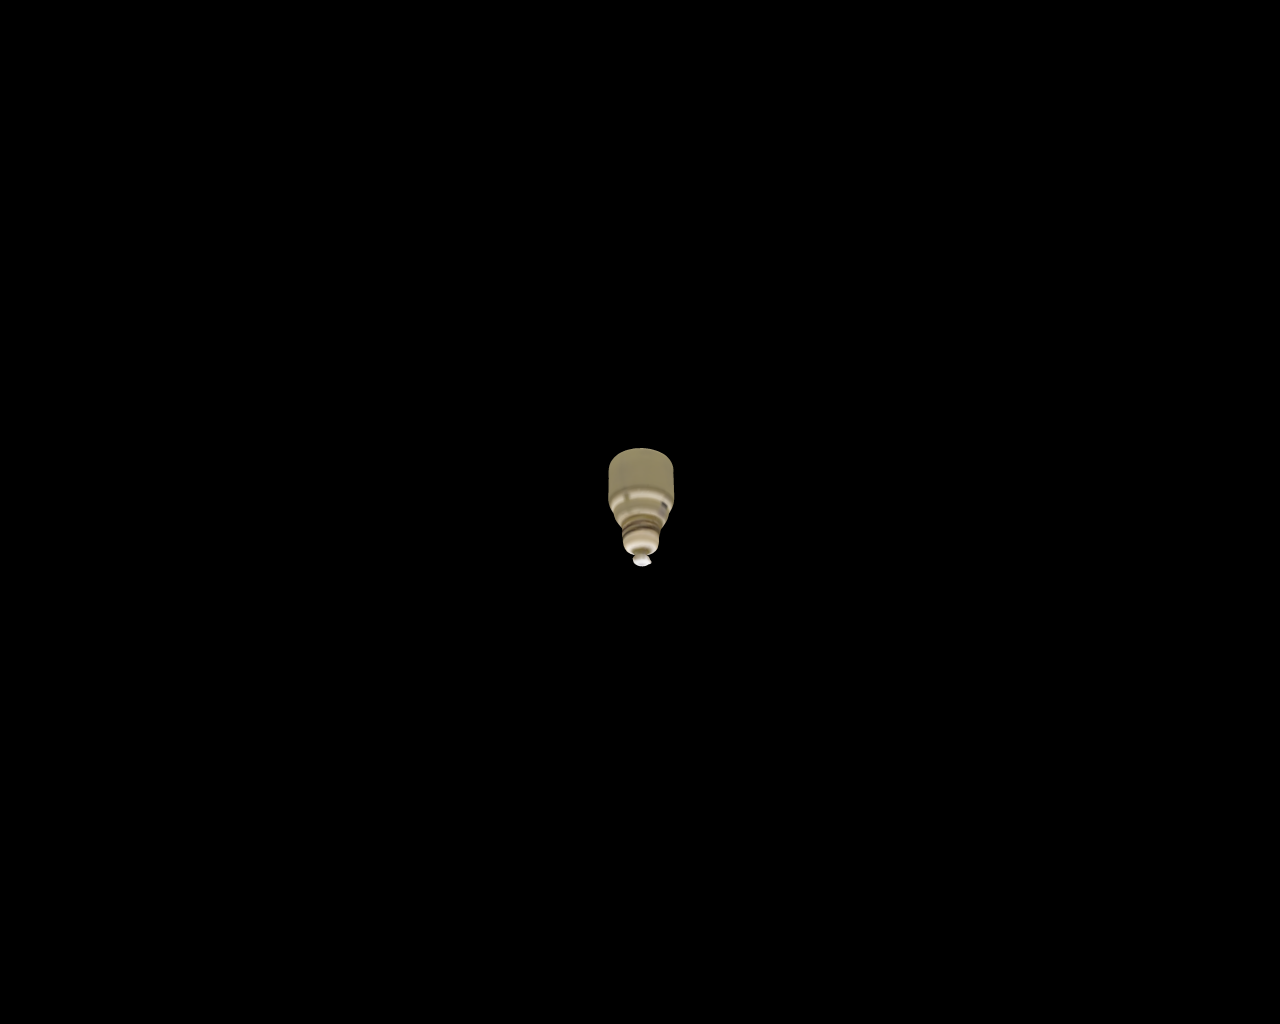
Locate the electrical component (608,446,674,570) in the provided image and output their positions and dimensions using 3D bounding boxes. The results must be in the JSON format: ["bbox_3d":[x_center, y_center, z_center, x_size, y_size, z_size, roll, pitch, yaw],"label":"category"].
[{"bbox_3d":[0.001,-0.003,0.650,0.040,0.078,0.040,0,-31,0],"label":"electrical component"}]
